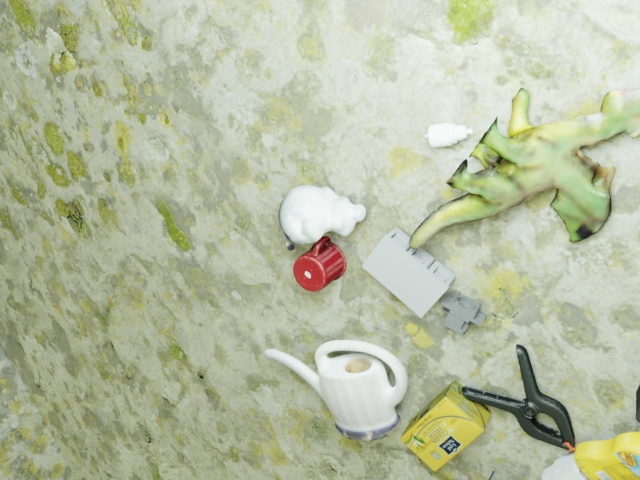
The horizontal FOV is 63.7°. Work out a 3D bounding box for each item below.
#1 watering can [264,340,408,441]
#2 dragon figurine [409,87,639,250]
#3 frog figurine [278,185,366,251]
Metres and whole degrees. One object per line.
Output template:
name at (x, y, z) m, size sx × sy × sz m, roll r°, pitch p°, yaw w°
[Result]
watering can at (0.041, 0.322, 1.135) m, size 0.346 × 0.105 × 0.222 m, roll -8°, pitch 104°, yaw 33°
dragon figurine at (0.340, -0.080, 0.821) m, size 0.243 × 0.124 × 0.402 m, roll 34°, pitch 123°, yaw 7°
frog figurine at (0.003, -0.051, 1.010) m, size 0.159 × 0.140 × 0.121 m, roll -7°, pitch 121°, yaw 34°
